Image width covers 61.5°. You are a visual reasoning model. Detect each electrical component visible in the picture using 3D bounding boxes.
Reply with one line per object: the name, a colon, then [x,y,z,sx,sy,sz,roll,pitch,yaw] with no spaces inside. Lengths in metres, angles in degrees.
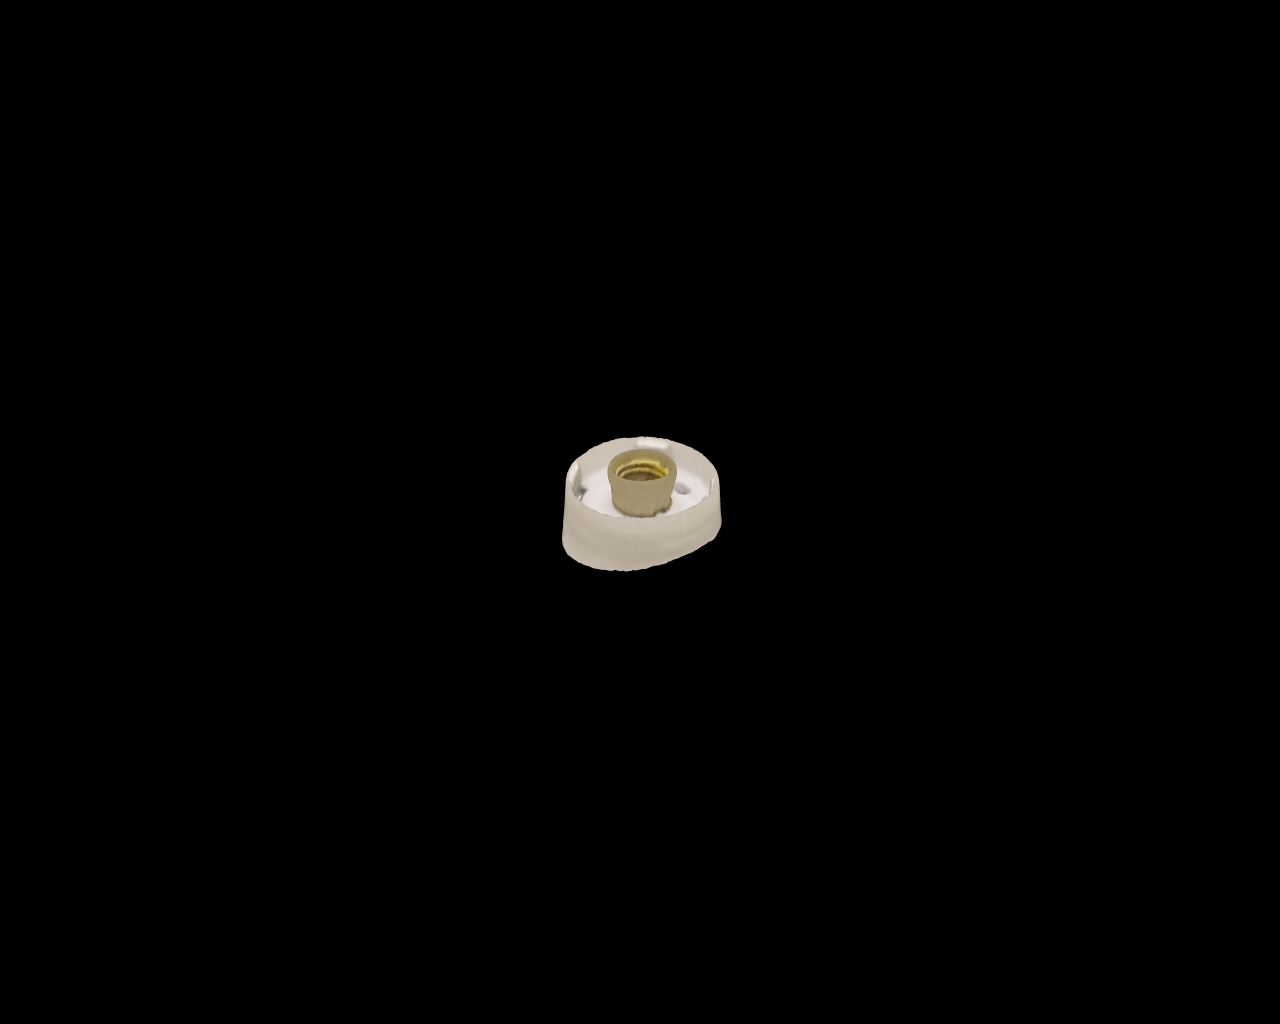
electrical component: [0.001,-0.003,0.650,0.099,0.064,0.099,0,36,0]
